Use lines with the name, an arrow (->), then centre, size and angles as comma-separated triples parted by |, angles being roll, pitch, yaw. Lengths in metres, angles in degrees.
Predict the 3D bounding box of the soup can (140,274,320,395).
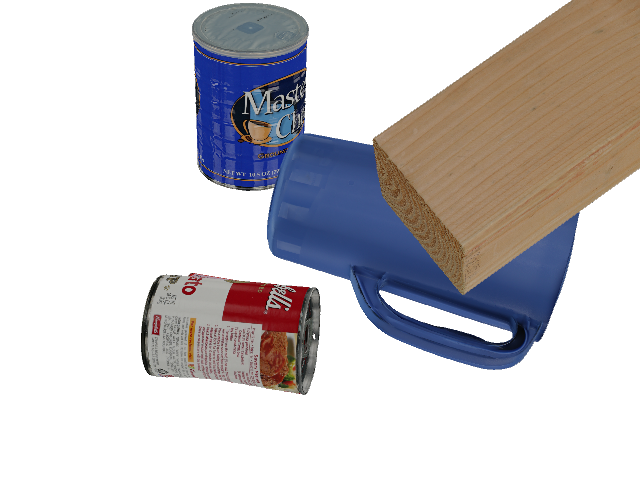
soup can -> -0.055, 0.059, 0.680 | 0.102, 0.068, 0.068 | 5, 1, 9

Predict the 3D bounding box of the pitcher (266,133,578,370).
pitcher -> 0.081, -0.001, 0.874 | 0.243, 0.145, 0.149 | 14, 16, 7

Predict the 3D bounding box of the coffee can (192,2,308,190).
coffee can -> -0.064, -0.132, 0.976 | 0.103, 0.140, 0.103 | 2, 36, -1

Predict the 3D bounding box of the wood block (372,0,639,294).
wood block -> 0.143, -0.071, 0.662 | 0.206, 0.091, 0.090 | -35, -22, -7

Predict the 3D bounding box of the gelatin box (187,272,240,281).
gelatin box -> -0.090, 0.074, 1.002 | 0.089, 0.073, 0.030 | 8, 18, 19
